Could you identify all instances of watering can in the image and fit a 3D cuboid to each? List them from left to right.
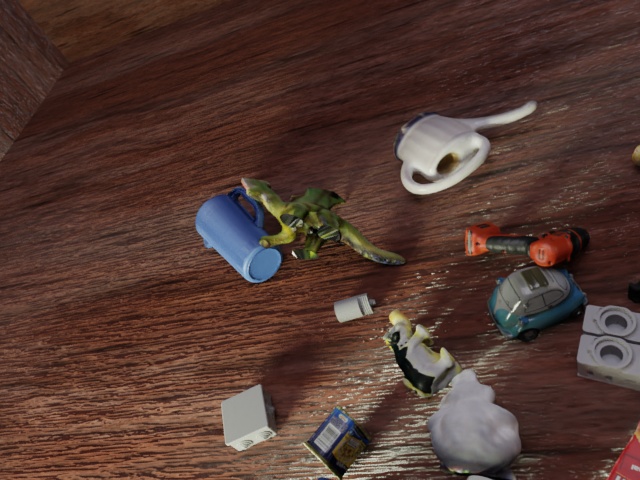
[{"bbox_3d":[0.318,-0.240,1.214,0.349,0.102,0.228,-39,44,-6],"label":"watering can"}]

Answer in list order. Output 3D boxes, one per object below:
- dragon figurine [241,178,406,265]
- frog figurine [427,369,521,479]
[{"bbox_3d":[0.004,-0.060,1.199,0.410,0.119,0.248,16,37,1],"label":"dragon figurine"},{"bbox_3d":[0.235,0.275,0.792,0.136,0.121,0.163,-18,54,40],"label":"frog figurine"}]
